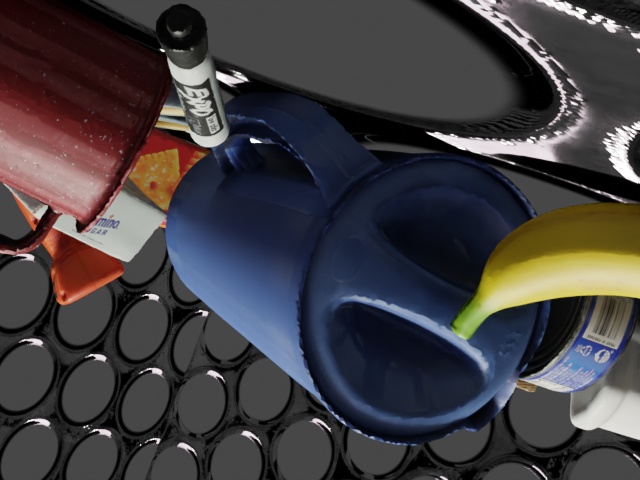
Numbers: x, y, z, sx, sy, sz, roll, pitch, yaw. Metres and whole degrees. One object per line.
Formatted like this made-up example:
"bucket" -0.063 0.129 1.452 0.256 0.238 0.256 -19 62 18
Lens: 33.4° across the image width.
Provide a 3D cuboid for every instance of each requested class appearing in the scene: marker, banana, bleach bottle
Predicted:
"marker" -0.051 -0.065 0.440 0.020 0.020 0.121 20 168 4
"banana" 0.149 0.022 0.420 0.198 0.069 0.037 11 -148 25
"bleach bottle" 0.321 0.132 0.815 0.250 0.102 0.068 20 141 -5

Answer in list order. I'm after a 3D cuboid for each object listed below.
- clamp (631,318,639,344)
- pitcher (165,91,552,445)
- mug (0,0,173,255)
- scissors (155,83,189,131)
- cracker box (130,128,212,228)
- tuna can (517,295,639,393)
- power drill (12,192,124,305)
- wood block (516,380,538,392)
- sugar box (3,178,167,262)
"clamp" 0.188 0.044 0.710 0.120 0.039 0.171 17 178 39
"pitcher" -0.004 0.001 0.573 0.144 0.149 0.243 5 -173 -27
"mug" -0.125 -0.051 0.465 0.081 0.117 0.093 27 -178 -21
"scissors" -0.140 -0.079 0.555 0.201 0.016 0.096 6 176 -33
"cracker box" -0.084 -0.029 0.873 0.213 0.072 0.164 21 177 -19
"tuna can" 0.122 0.033 0.541 0.033 0.086 0.086 20 177 -21
"power drill" -0.218 -0.043 0.818 0.187 0.057 0.184 62 168 -3
"wood block" 0.182 0.092 1.049 0.090 0.091 0.206 20 177 12
"sugar box" -0.178 -0.062 0.647 0.176 0.048 0.093 44 -176 31
